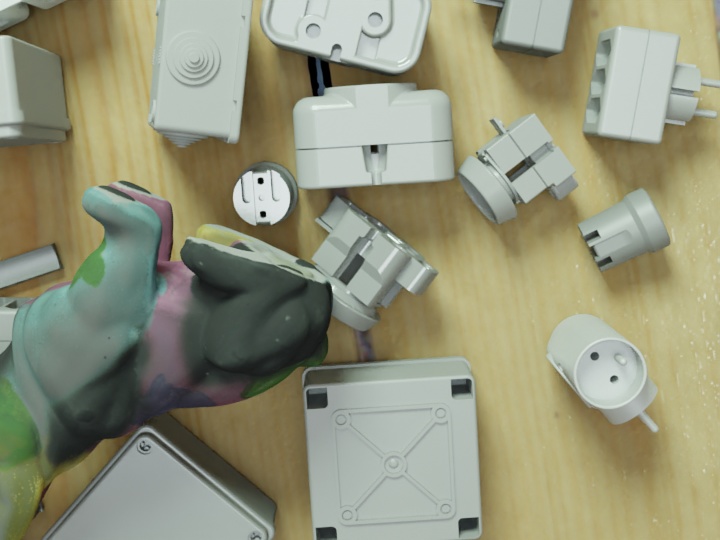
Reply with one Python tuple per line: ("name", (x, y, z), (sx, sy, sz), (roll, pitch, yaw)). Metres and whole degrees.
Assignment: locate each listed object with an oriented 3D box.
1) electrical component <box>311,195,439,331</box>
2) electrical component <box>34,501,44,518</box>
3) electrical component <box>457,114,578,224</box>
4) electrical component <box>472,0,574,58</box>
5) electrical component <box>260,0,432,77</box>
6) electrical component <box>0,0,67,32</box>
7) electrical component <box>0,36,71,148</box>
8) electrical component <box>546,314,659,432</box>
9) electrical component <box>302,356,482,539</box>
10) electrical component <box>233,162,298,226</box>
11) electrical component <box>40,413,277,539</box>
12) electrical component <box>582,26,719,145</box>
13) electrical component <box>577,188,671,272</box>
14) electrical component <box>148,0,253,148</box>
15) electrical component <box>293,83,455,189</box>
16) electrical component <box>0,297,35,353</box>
("electrical component", (0.000, 0.000, 0.666), (0.078, 0.058, 0.057), (39, 100, 15))
("electrical component", (-0.250, 0.147, 0.682), (0.096, 0.061, 0.061), (-22, 98, 2))
("electrical component", (0.094, -0.061, 0.666), (0.055, 0.048, 0.066), (-38, 97, -3))
("electrical component", (0.090, -0.177, 0.649), (0.076, 0.047, 0.083), (9, 98, -2))
("electrical component", (-0.009, -0.151, 0.644), (0.095, 0.059, 0.053), (14, 97, -2))
("electrical component", (-0.237, -0.238, 0.629), (0.105, 0.060, 0.186), (-24, 98, 3))
("electrical component", (-0.237, -0.099, 0.625), (0.109, 0.108, 0.056), (-5, 95, 0))
("electrical component", (0.157, 0.069, 0.669), (0.044, 0.077, 0.079), (-40, 97, 4))
("electrical component", (0.020, 0.115, 0.684), (0.109, 0.056, 0.108), (-4, 98, 0))
("electrical component", (-0.059, -0.046, 0.665), (0.040, 0.046, 0.040), (0, 98, -1))
("electrical component", (-0.127, 0.165, 0.689), (0.109, 0.056, 0.108), (41, 96, -6))
("electrical component", (0.184, -0.110, 0.659), (0.077, 0.047, 0.065), (8, 98, -2))
("electrical component", (0.165, -0.024, 0.676), (0.046, 0.040, 0.040), (-26, 98, 9))
("electrical component", (-0.096, -0.122, 0.629), (0.048, 0.100, 0.099), (5, 98, -14))
("electrical component", (0.008, -0.083, 0.657), (0.095, 0.053, 0.059), (-4, 98, 0))
("electrical component", (-0.202, 0.058, 0.678), (0.083, 0.047, 0.075), (0, 99, 0))
